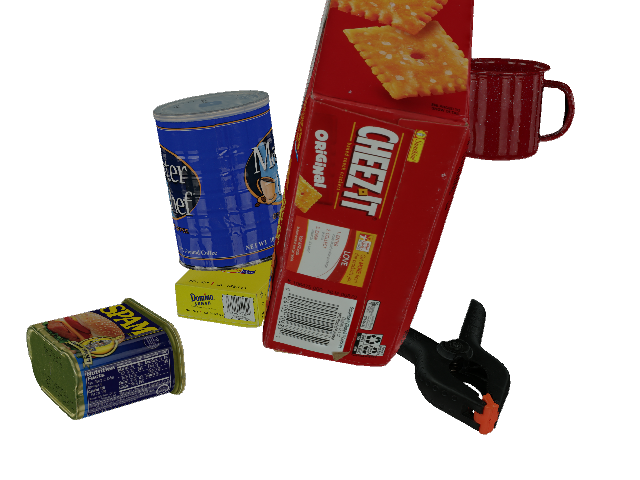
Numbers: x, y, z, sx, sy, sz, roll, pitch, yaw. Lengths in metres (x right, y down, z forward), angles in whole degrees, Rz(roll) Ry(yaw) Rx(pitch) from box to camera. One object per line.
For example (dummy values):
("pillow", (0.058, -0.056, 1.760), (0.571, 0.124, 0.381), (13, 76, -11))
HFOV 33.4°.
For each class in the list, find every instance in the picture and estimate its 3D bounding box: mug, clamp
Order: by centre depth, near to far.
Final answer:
("clamp", (0.120, 0.100, 0.919), (0.120, 0.039, 0.172), (-13, 36, -21))
("mug", (0.173, -0.120, 0.977), (0.117, 0.081, 0.093), (4, 18, 13))

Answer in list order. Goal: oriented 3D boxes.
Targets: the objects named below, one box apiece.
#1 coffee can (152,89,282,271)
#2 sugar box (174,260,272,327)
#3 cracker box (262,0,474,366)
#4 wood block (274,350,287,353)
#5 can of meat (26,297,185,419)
("coffee can", (-0.087, -0.055, 0.953), (0.103, 0.140, 0.103), (-7, 16, 2))
("sugar box", (-0.076, 0.029, 1.142), (0.093, 0.048, 0.176), (7, 29, 17))
("cracker box", (0.029, -0.070, 0.530), (0.072, 0.213, 0.164), (12, -43, -1))
("wood block", (-0.005, 0.039, 1.390), (0.090, 0.206, 0.090), (7, 23, 5))
("can of meat", (-0.162, 0.087, 0.797), (0.083, 0.057, 0.102), (-13, 21, -32))
